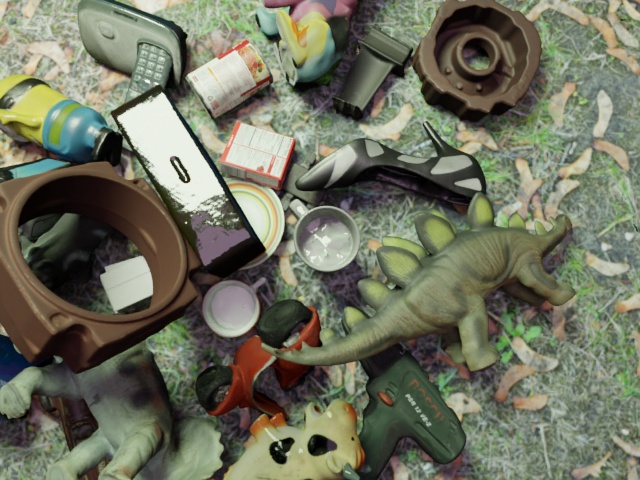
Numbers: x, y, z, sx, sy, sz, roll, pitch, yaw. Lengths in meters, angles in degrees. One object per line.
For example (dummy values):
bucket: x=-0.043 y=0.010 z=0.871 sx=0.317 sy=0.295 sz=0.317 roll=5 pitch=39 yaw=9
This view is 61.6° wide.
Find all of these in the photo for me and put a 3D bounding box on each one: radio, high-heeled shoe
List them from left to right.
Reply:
radio: x=-0.157 y=-0.065 z=0.671 sx=0.073 sy=0.131 sz=0.229 roll=-31 pitch=81 yaw=-4
high-heeled shoe: x=0.101 y=-0.070 z=0.721 sx=0.249 sy=0.086 sz=0.145 roll=-25 pitch=80 yaw=-14

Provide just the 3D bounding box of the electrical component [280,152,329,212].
electrical component: x=-0.018 y=-0.074 z=0.753 sx=0.063 sy=0.021 sz=0.094 roll=27 pitch=83 yaw=0

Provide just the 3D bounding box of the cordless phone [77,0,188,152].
cordless phone: x=-0.268 y=-0.222 z=0.737 sx=0.147 sy=0.089 sz=0.184 roll=20 pitch=102 yaw=0

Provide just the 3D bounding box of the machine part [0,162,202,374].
machine part: x=-0.245 y=0.021 z=0.581 sx=0.087 sy=0.201 sz=0.201 roll=-41 pitch=82 yaw=37

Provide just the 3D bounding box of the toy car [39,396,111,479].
toy car: x=-0.297 y=0.259 z=0.693 sx=0.089 sy=0.053 sz=0.202 roll=-16 pitch=84 yaw=-7

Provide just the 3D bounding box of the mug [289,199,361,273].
mug: x=-0.001 y=-0.002 z=0.704 sx=0.109 sy=0.107 sz=0.081 roll=42 pitch=83 yaw=7

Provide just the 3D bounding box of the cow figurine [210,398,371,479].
cow figurine: x=-0.030 y=0.262 z=0.616 sx=0.127 sy=0.085 sz=0.195 roll=41 pitch=90 yaw=22

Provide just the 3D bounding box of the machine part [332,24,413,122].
machine part: x=0.072 y=-0.236 z=0.767 sx=0.084 sy=0.039 sz=0.139 roll=35 pitch=83 yaw=-3

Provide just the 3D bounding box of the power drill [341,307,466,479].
power drill: x=0.058 y=0.233 z=0.702 sx=0.232 sy=0.086 sz=0.207 roll=43 pitch=77 yaw=2

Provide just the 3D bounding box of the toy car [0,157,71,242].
toy car: x=-0.399 y=-0.044 z=0.695 sx=0.162 sy=0.109 sz=0.102 roll=-9 pitch=107 yaw=14

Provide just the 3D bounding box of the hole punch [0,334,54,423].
hole punch: x=-0.415 y=0.167 z=0.670 sx=0.142 sy=0.115 sz=0.092 roll=24 pitch=76 yaw=0

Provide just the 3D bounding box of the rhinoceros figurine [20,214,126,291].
rhinoceros figurine: x=-0.333 y=0.020 z=0.687 sx=0.073 sy=0.112 sz=0.190 roll=42 pitch=76 yaw=0

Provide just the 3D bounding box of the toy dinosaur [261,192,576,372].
toy dinosaur: x=0.159 y=0.063 z=0.682 sx=0.471 sy=0.105 sz=0.198 roll=-30 pitch=85 yaw=-22

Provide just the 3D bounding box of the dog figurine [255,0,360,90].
dog figurine: x=0.029 y=-0.325 z=0.739 sx=0.219 sy=0.108 sz=0.191 roll=-25 pitch=80 yaw=-7

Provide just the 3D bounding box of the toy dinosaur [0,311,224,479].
toy dinosaur: x=-0.248 y=0.174 z=0.637 sx=0.131 sy=0.192 sz=0.404 roll=-28 pitch=85 yaw=19

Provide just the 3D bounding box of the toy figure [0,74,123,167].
toy figure: x=-0.351 y=-0.158 z=0.720 sx=0.180 sy=0.082 sz=0.089 roll=19 pitch=64 yaw=7

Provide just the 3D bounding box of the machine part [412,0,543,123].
machine part: x=0.221 y=-0.257 z=0.765 sx=0.179 sy=0.056 sz=0.179 roll=0 pitch=83 yaw=-4

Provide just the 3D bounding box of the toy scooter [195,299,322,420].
toy scooter: x=-0.057 y=0.171 z=0.688 sx=0.184 sy=0.075 sz=0.135 roll=-41 pitch=120 yaw=-12
